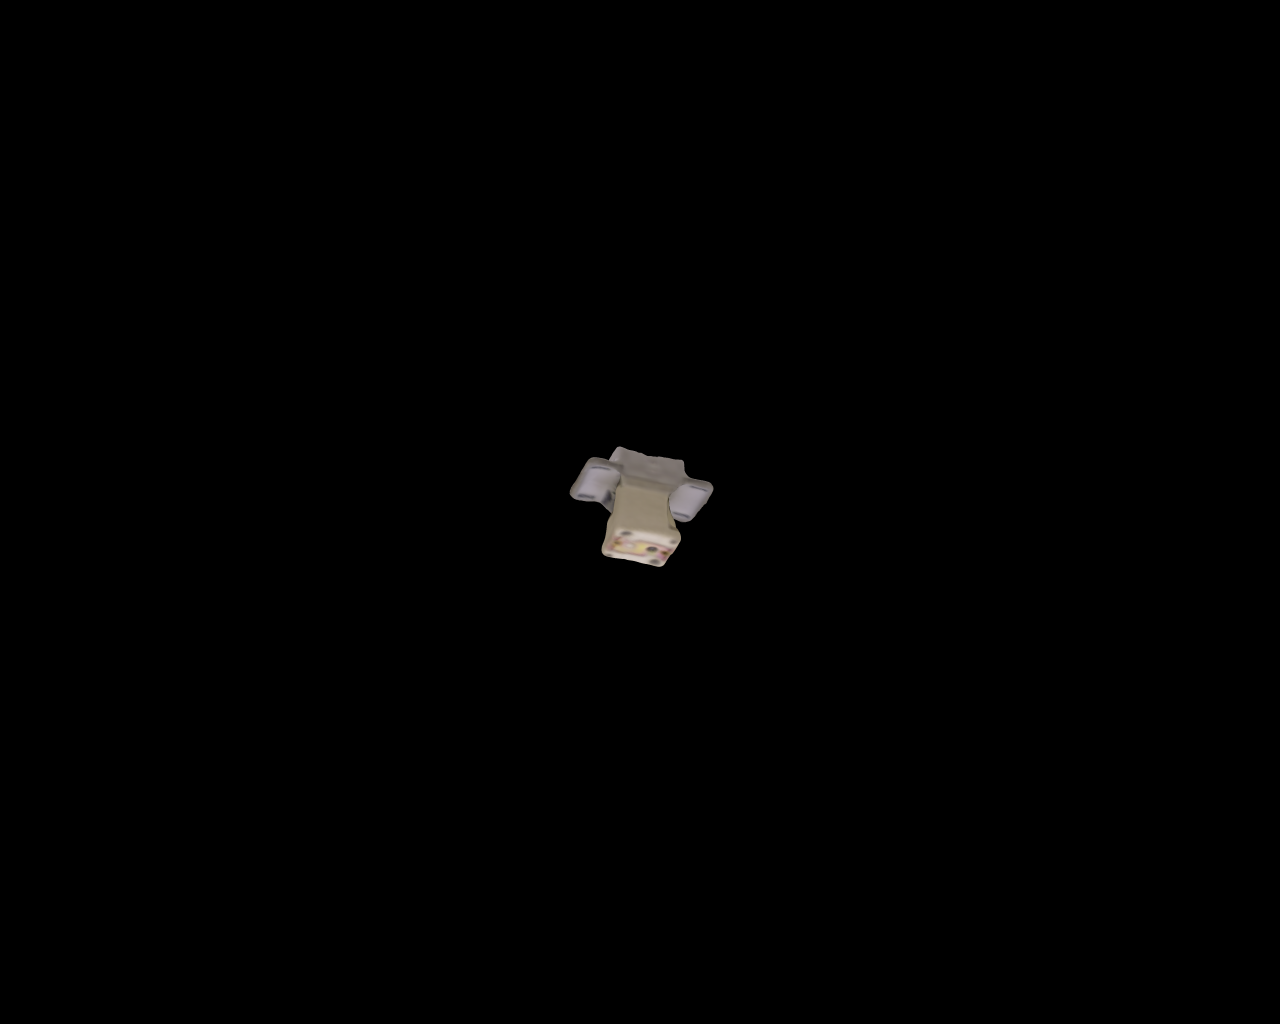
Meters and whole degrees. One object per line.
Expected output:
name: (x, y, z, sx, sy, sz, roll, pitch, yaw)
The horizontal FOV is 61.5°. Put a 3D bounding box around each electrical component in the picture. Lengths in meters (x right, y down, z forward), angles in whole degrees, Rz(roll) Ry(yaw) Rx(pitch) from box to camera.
electrical component: (0.001, -0.003, 0.650, 0.081, 0.064, 0.042, 11, -36, -16)
